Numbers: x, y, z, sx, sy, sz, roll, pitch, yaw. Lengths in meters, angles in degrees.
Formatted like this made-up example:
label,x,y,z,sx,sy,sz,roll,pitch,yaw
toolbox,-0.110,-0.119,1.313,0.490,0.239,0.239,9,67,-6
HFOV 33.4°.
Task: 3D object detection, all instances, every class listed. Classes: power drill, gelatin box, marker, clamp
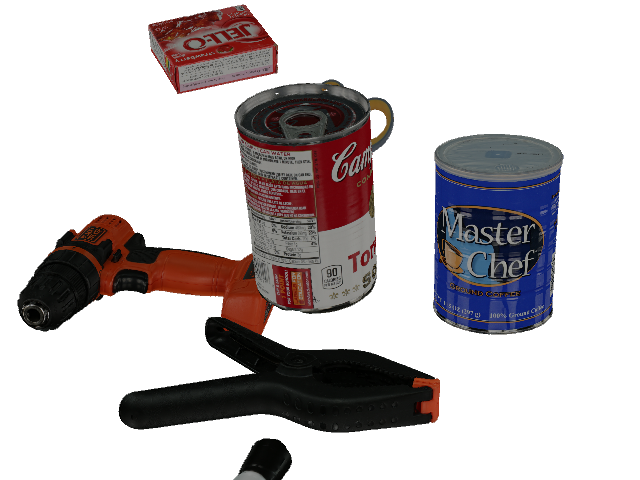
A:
label,x,y,z,sx,sy,sz,roll,pitch,yaw
power drill,-0.135,0.037,0.876,0.187,0.057,0.184,12,23,5
gelatin box,-0.088,-0.158,0.875,0.089,0.030,0.073,-16,43,-17
marker,-0.038,0.115,0.416,0.020,0.020,0.121,0,23,20
clamp,-0.019,0.097,0.763,0.210,0.036,0.164,3,19,9

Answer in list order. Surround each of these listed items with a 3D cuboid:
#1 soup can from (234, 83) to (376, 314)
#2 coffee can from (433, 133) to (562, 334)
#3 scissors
label,x,y,z,sx,sy,sz,roll,pitch,yaw
soup can,-0.006,-0.021,0.553,0.068,0.102,0.068,-3,30,2
coffee can,0.146,-0.007,0.889,0.103,0.140,0.103,-2,23,1
scissors,0.026,-0.063,1.060,0.096,0.202,0.016,-1,-12,3
